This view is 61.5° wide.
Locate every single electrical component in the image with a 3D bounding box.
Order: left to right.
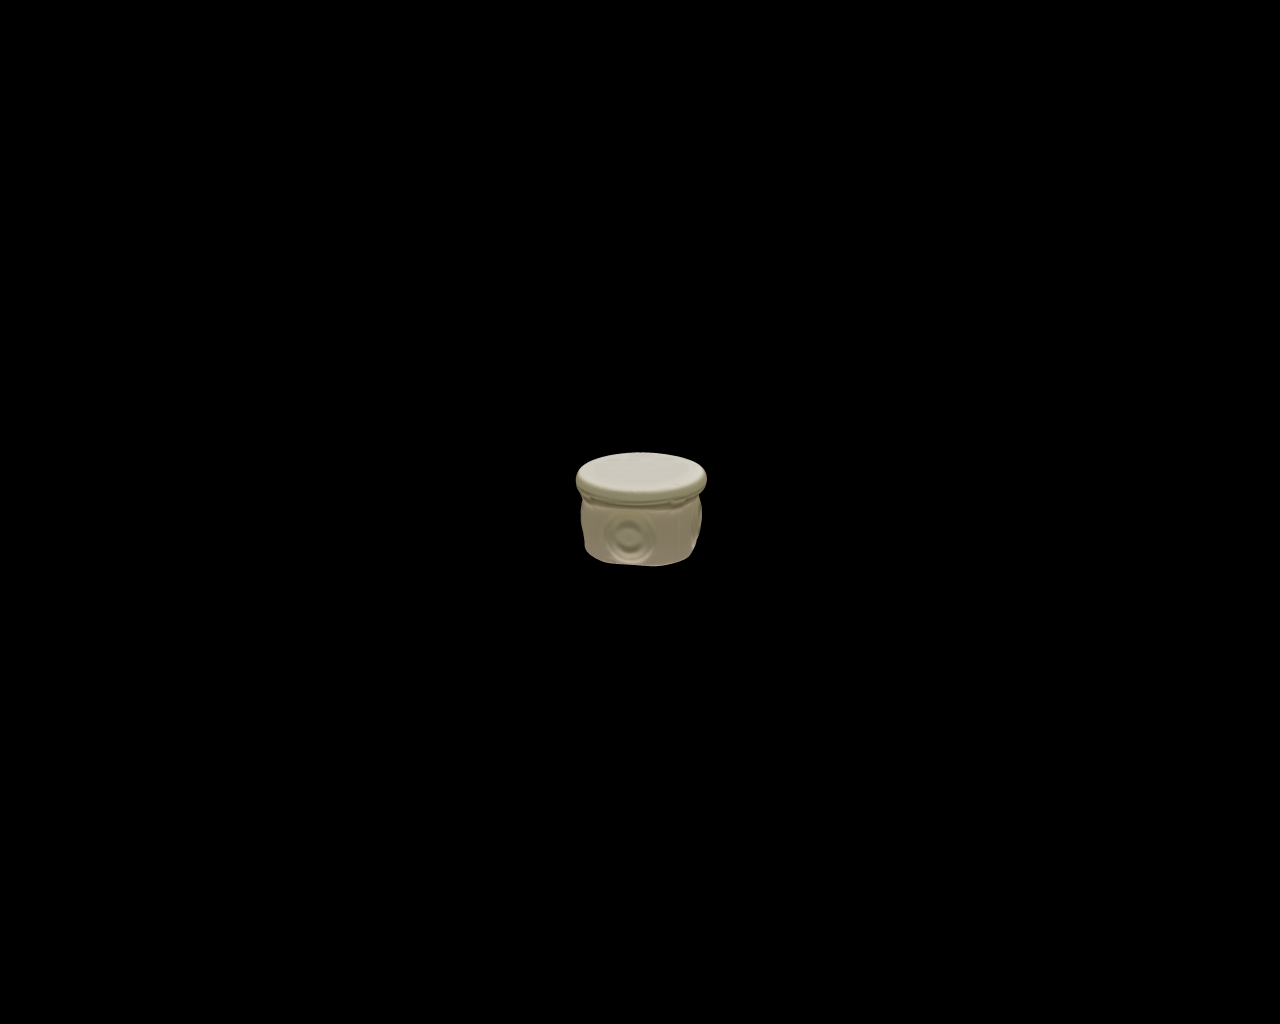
[{"bbox_3d":[0.001,-0.003,0.650,0.080,0.050,0.080,0,20,0],"label":"electrical component"}]
